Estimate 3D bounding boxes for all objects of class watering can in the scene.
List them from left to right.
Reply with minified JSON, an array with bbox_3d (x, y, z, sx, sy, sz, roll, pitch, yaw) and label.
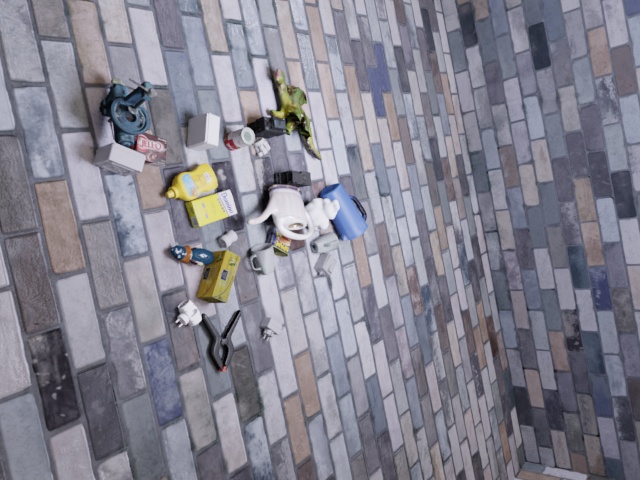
[{"bbox_3d":[-0.150,-0.115,1.963,0.346,0.102,0.228,15,54,-46],"label":"watering can"}]

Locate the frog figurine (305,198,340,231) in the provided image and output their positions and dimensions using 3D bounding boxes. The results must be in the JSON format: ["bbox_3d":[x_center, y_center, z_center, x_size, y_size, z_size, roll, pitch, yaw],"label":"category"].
[{"bbox_3d":[0.006,-0.107,2.132,0.123,0.158,0.137,-10,91,-47],"label":"frog figurine"}]

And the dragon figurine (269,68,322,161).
[{"bbox_3d":[-0.085,-0.541,2.163,0.403,0.121,0.248,49,42,-42],"label":"dragon figurine"}]
